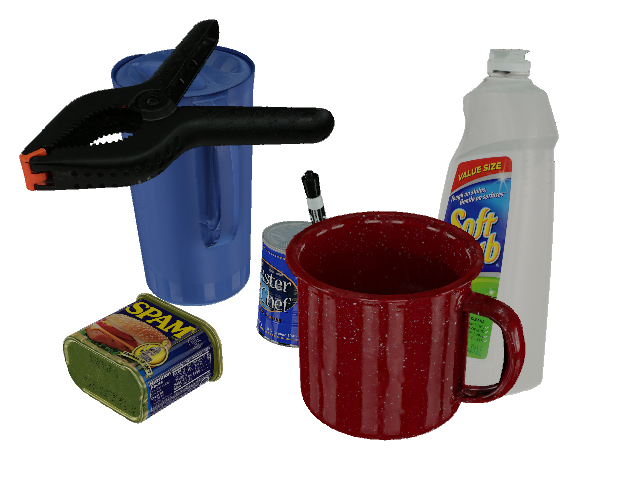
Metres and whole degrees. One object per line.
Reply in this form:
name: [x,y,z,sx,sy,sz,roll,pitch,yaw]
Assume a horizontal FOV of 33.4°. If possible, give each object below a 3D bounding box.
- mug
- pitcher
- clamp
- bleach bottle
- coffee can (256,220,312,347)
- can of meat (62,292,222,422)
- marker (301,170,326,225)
mug: [0.041,0.043,0.510,0.117,0.081,0.093,12,28,24]
pitcher: [-0.122,-0.056,1.037,0.145,0.243,0.149,8,32,15]
clamp: [-0.106,-0.082,0.750,0.209,0.036,0.165,-32,51,-30]
bleach bottle: [0.127,-0.017,0.803,0.067,0.251,0.103,-7,15,-39]
coffee can: [-0.031,0.057,1.429,0.103,0.140,0.103,4,24,-2]
can of meat: [-0.144,0.094,0.861,0.102,0.057,0.083,22,35,35]
marker: [-0.002,-0.021,1.169,0.020,0.121,0.020,-9,29,5]
